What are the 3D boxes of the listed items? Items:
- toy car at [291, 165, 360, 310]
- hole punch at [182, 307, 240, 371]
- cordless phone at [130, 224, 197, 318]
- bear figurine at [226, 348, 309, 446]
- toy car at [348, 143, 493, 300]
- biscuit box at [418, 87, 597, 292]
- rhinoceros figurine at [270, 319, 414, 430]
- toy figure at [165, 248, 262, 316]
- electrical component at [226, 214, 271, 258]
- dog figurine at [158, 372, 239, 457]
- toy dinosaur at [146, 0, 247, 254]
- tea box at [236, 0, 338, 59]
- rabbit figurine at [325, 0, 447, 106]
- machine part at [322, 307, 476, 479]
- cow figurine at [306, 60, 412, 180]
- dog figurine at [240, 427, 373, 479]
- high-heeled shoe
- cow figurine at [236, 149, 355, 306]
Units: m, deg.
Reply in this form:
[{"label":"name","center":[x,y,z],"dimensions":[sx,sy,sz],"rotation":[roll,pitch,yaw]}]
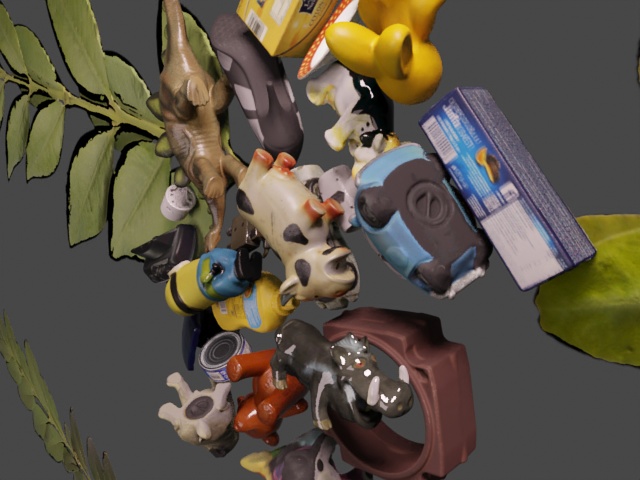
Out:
[{"label":"toy car","center":[-0.002,-0.002,0.732],"dimensions":[0.073,0.056,0.201],"rotation":[-20,-92,40]},{"label":"hole punch","center":[-0.217,0.160,0.980],"dimensions":[0.116,0.092,0.142],"rotation":[40,-49,36]},{"label":"cordless phone","center":[-0.265,0.071,1.024],"dimensions":[0.147,0.089,0.184],"rotation":[-18,-81,46]},{"label":"bear figurine","center":[-0.099,0.260,0.856],"dimensions":[0.120,0.132,0.195],"rotation":[49,-55,22]},{"label":"toy car","center":[0.099,-0.013,0.570],"dimensions":[0.161,0.109,0.103],"rotation":[55,-22,3]},{"label":"biscuit box","center":[0.178,-0.055,0.524],"dimensions":[0.059,0.063,0.202],"rotation":[-41,-109,45]},{"label":"rhinoceros figurine","center":[0.023,0.153,0.620],"dimensions":[0.191,0.073,0.112],"rotation":[22,-75,43]},{"label":"toy figure","center":[-0.171,0.063,0.832],"dimensions":[0.180,0.082,0.089],"rotation":[-15,-135,35]},{"label":"electrical component","center":[-0.113,-0.002,0.858],"dimensions":[0.102,0.045,0.078],"rotation":[-35,-133,43]},{"label":"dog figurine","center":[-0.183,0.328,0.927],"dimensions":[0.172,0.121,0.190],"rotation":[-98,173,-63]},{"label":"toy dinosaur","center":[-0.205,-0.211,0.851],"dimensions":[0.199,0.105,0.470],"rotation":[2,-82,49]},{"label":"tea box","center":[-0.026,-0.321,0.656],"dimensions":[0.098,0.068,0.169],"rotation":[55,-47,19]},{"label":"rabbit figurine","center":[0.087,-0.212,0.530],"dimensions":[0.122,0.162,0.173],"rotation":[15,-50,30]},{"label":"machine part","center":[0.085,0.192,0.675],"dimensions":[0.201,0.087,0.201],"rotation":[0,-77,46]},{"label":"cow figurine","center":[0.056,-0.138,0.618],"dimensions":[0.098,0.068,0.167],"rotation":[-35,-112,33]},{"label":"dog figurine","center":[-0.042,0.353,0.793],"dimensions":[0.219,0.191,0.108],"rotation":[-29,-94,31]},{"label":"high-heeled shoe","center":[-0.088,-0.215,0.772],"dimensions":[0.145,0.086,0.249],"rotation":[79,-12,-52]},{"label":"cow figurine","center":[-0.032,-0.006,0.665],"dimensions":[0.195,0.085,0.127],"rotation":[47,-61,18]}]
